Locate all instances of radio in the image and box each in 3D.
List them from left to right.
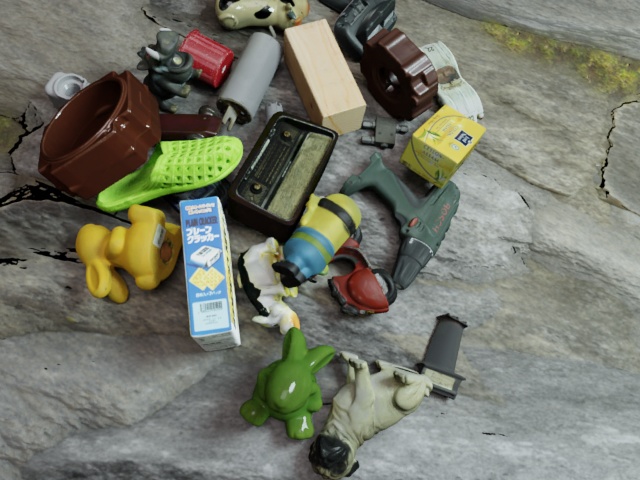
[{"bbox_3d":[-0.068,-0.120,0.969,0.131,0.073,0.229,24,59,2],"label":"radio"}]

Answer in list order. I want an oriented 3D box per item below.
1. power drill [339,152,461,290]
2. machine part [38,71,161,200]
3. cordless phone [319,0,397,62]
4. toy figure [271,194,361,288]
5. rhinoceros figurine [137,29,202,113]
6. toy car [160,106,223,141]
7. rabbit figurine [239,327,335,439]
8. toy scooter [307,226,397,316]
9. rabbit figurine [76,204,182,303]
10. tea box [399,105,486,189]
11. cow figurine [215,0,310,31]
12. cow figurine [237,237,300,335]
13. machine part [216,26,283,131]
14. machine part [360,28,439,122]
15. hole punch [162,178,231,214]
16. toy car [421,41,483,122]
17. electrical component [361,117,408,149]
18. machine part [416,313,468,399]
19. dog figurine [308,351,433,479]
[{"bbox_3d":[0.136,-0.051,0.979,0.207,0.086,0.232,37,70,12],"label":"power drill"},{"bbox_3d":[-0.378,-0.184,0.920,0.201,0.087,0.201,-30,48,12],"label":"machine part"},{"bbox_3d":[0.056,-0.473,1.132,0.184,0.088,0.146,31,72,18],"label":"cordless phone"},{"bbox_3d":[0.000,0.000,0.885,0.089,0.082,0.180,20,55,23],"label":"toy figure"},{"bbox_3d":[-0.279,-0.310,0.982,0.112,0.190,0.073,31,66,-13],"label":"rhinoceros figurine"},{"bbox_3d":[-0.276,-0.204,0.995,0.202,0.053,0.089,4,54,12],"label":"toy car"},{"bbox_3d":[-0.038,0.222,0.819,0.121,0.170,0.159,28,72,5],"label":"rabbit figurine"},{"bbox_3d":[0.040,0.062,0.934,0.135,0.075,0.184,-26,71,-13],"label":"toy scooter"},{"bbox_3d":[-0.336,0.025,0.911,0.173,0.121,0.162,8,79,13],"label":"rabbit figurine"},{"bbox_3d":[0.230,-0.177,1.000,0.098,0.068,0.169,34,43,10],"label":"tea box"},{"bbox_3d":[-0.117,-0.474,1.104,0.195,0.085,0.127,-8,66,-10],"label":"cow figurine"},{"bbox_3d":[-0.092,0.089,0.912,0.098,0.068,0.167,-19,69,13],"label":"cow figurine"},{"bbox_3d":[-0.136,-0.316,1.051,0.079,0.079,0.243,20,69,2],"label":"machine part"},{"bbox_3d":[0.146,-0.311,1.026,0.056,0.179,0.179,-37,78,-12],"label":"machine part"},{"bbox_3d":[-0.223,-0.096,0.970,0.142,0.092,0.116,-45,48,-17],"label":"hole punch"},{"bbox_3d":[0.261,-0.315,1.094,0.073,0.056,0.202,-22,73,-12],"label":"toy car"},{"bbox_3d":[0.129,-0.210,1.064,0.094,0.021,0.063,6,70,-3],"label":"electrical component"},{"bbox_3d":[0.214,0.196,0.921,0.084,0.039,0.139,14,72,9],"label":"machine part"},{"bbox_3d":[0.083,0.290,0.856,0.172,0.121,0.190,13,84,3],"label":"dog figurine"}]
